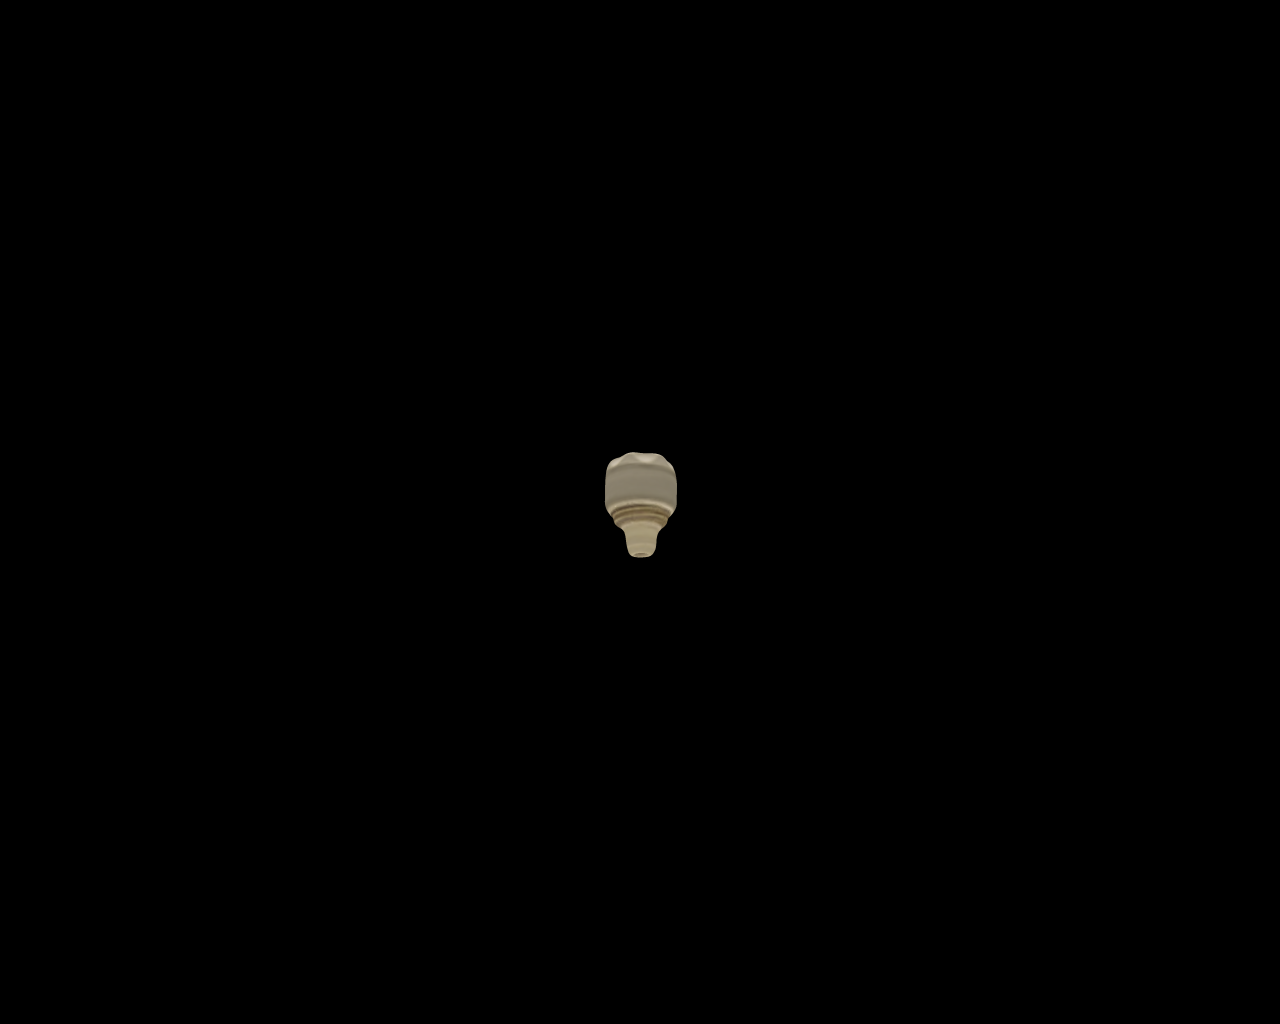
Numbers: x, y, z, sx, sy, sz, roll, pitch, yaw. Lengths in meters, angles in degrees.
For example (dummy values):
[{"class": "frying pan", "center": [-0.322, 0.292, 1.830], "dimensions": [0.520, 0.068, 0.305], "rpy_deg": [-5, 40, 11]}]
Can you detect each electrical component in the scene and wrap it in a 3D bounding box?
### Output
[{"class": "electrical component", "center": [0.001, -0.003, 0.650], "dimensions": [0.043, 0.062, 0.043], "rpy_deg": [0, -18, 0]}]
